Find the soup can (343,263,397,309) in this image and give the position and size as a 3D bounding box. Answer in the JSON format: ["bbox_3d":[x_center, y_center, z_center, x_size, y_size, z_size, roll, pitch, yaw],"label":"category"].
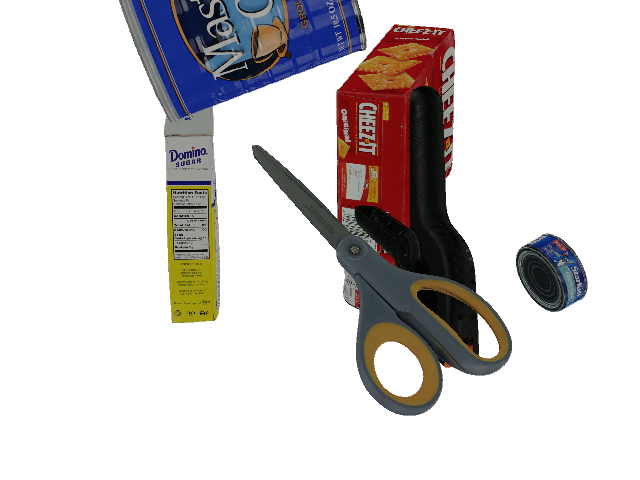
[{"bbox_3d":[0.059,0.023,1.244,0.068,0.102,0.068,0,32,0],"label":"soup can"}]

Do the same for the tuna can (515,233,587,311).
[{"bbox_3d":[0.262,0.038,1.216,0.033,0.086,0.086,-27,10,-20],"label":"tuna can"}]

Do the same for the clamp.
[{"bbox_3d":[0.082,-0.002,0.819,0.036,0.210,0.165,-2,-42,-19],"label":"clamp"}]

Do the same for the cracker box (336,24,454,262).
[{"bbox_3d":[0.076,-0.098,1.020,0.072,0.164,0.213,7,28,17],"label":"cracker box"}]

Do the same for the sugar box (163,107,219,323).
[{"bbox_3d":[-0.112,-0.026,0.928,0.048,0.176,0.093,-3,26,-4],"label":"sugar box"}]

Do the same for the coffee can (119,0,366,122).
[{"bbox_3d":[-0.053,-0.151,0.710,0.140,0.103,0.103,-21,0,-1],"label":"coffee can"}]

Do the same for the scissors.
[{"bbox_3d":[0.015,0.025,0.618,0.202,0.096,0.016,33,-27,14],"label":"scissors"}]
